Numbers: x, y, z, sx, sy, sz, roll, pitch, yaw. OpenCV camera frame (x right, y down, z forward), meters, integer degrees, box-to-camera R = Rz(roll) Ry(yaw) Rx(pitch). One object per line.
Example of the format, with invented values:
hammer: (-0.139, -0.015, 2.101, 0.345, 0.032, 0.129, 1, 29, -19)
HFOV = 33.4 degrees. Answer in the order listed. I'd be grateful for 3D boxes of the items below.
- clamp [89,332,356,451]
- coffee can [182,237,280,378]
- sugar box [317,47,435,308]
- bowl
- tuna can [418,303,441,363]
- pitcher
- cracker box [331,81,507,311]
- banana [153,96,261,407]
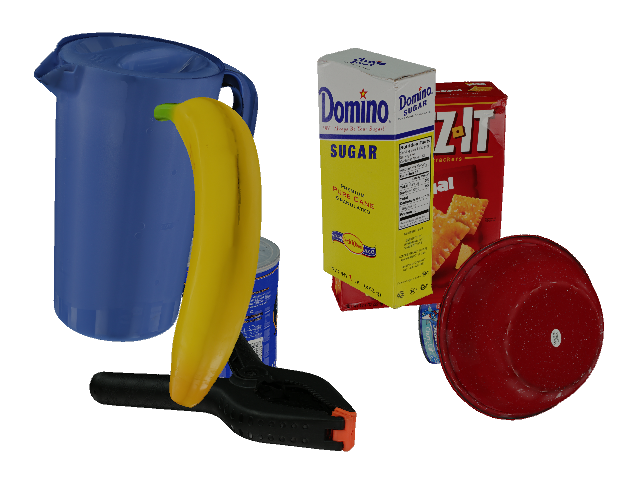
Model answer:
clamp: (-0.054, 0.117, 0.853, 0.210, 0.036, 0.164, 12, 20, 29)
coffee can: (-0.095, 0.075, 1.122, 0.103, 0.140, 0.103, 2, 22, -1)
sugar box: (0.040, -0.047, 0.794, 0.048, 0.176, 0.093, -20, 29, -31)
bowl: (0.181, 0.077, 0.894, 0.161, 0.162, 0.055, 0, 5, -21)
tuna can: (0.144, 0.104, 1.271, 0.034, 0.086, 0.086, -6, -2, 21)
pitcher: (-0.150, -0.044, 0.892, 0.149, 0.243, 0.144, 14, 23, 10)
cracker box: (0.094, -0.043, 1.050, 0.164, 0.214, 0.072, -3, 21, -7)
banana: (-0.060, -0.009, 0.590, 0.037, 0.198, 0.070, 16, -37, -33)
